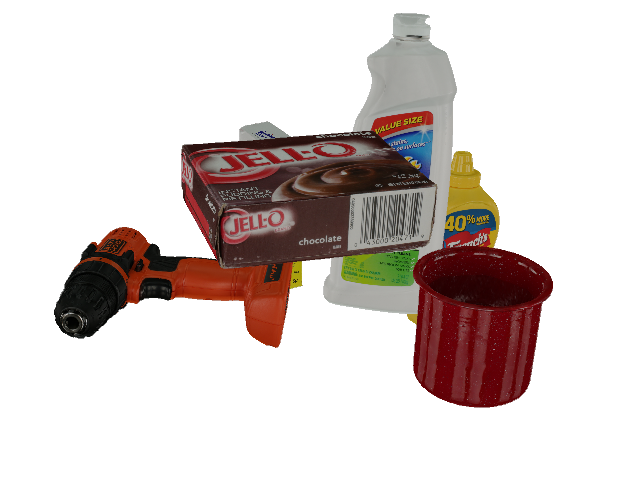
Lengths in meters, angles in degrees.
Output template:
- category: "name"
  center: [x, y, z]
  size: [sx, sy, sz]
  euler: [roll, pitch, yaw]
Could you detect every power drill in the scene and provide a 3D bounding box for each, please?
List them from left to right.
- category: "power drill"
  center: [-0.121, 0.044, 0.920]
  size: [0.187, 0.057, 0.184]
  euler: [10, 21, 1]

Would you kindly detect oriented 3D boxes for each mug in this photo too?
- category: "mug"
  center: [0.104, 0.054, 0.737]
  size: [0.093, 0.081, 0.117]
  euler: [-2, 26, -10]

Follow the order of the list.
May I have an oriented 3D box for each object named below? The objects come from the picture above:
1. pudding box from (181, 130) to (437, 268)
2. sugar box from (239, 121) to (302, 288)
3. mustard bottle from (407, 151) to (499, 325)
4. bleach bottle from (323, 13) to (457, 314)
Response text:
- category: "pudding box"
  center: [-0.009, -0.024, 0.551]
  size: [0.113, 0.039, 0.090]
  euler: [-4, 25, -18]
- category: "sugar box"
  center: [-0.057, -0.038, 1.224]
  size: [0.048, 0.176, 0.093]
  euler: [-14, 27, -23]
- category: "mustard bottle"
  center: [0.146, -0.002, 1.150]
  size: [0.096, 0.192, 0.058]
  euler: [-5, 20, -22]
- category: "bleach bottle"
  center: [0.060, -0.066, 0.913]
  size: [0.103, 0.251, 0.068]
  euler: [7, 18, 12]
